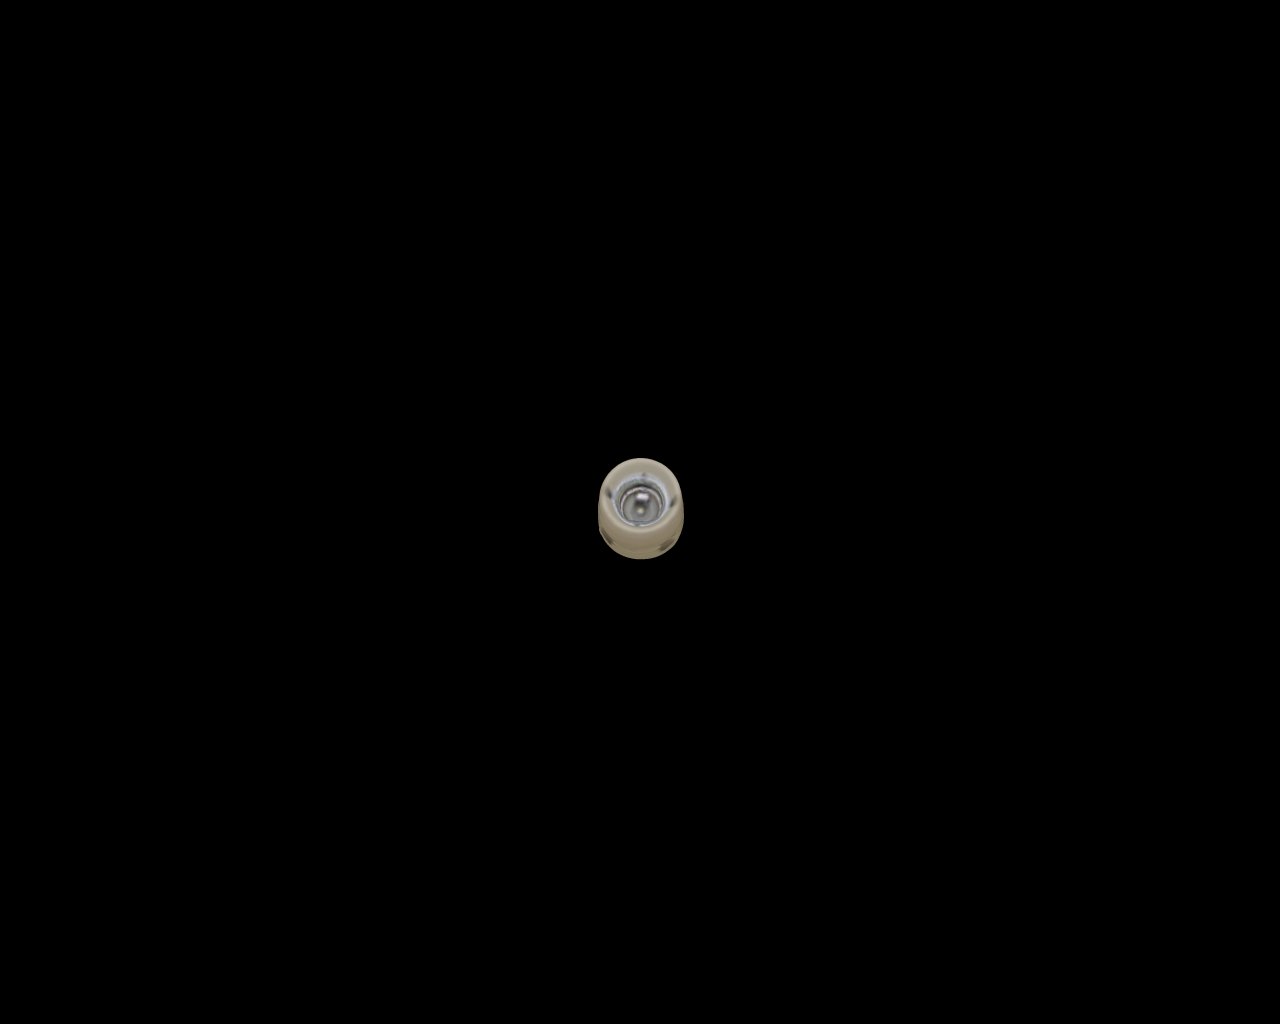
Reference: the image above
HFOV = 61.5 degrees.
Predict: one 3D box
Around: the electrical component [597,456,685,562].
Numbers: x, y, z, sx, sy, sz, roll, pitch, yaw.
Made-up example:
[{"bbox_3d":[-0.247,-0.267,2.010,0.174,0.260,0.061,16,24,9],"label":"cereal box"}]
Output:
[{"bbox_3d":[0.001,-0.003,0.650,0.055,0.055,0.047,0,-19,0],"label":"electrical component"}]
